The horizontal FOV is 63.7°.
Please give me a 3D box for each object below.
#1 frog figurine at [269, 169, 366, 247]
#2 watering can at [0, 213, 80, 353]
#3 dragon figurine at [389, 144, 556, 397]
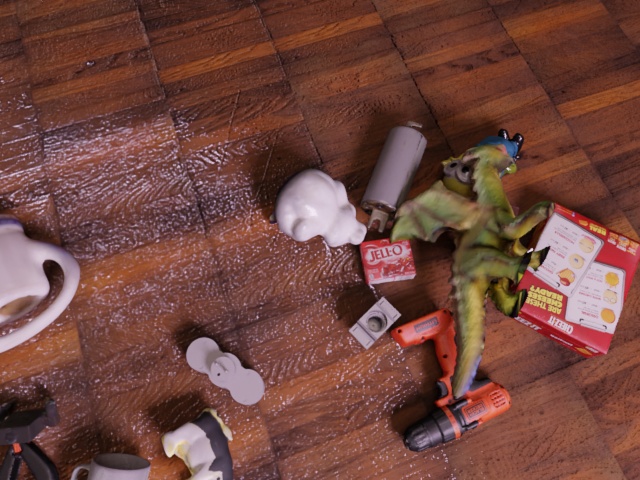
[{"bbox_3d":[0.003,-0.045,0.898,0.161,0.119,0.139,34,52,23],"label":"frog figurine"},{"bbox_3d":[-0.570,0.094,0.827,0.350,0.102,0.227,-29,70,-15],"label":"watering can"},{"bbox_3d":[0.227,0.014,0.845,0.245,0.120,0.413,27,80,31],"label":"dragon figurine"}]
